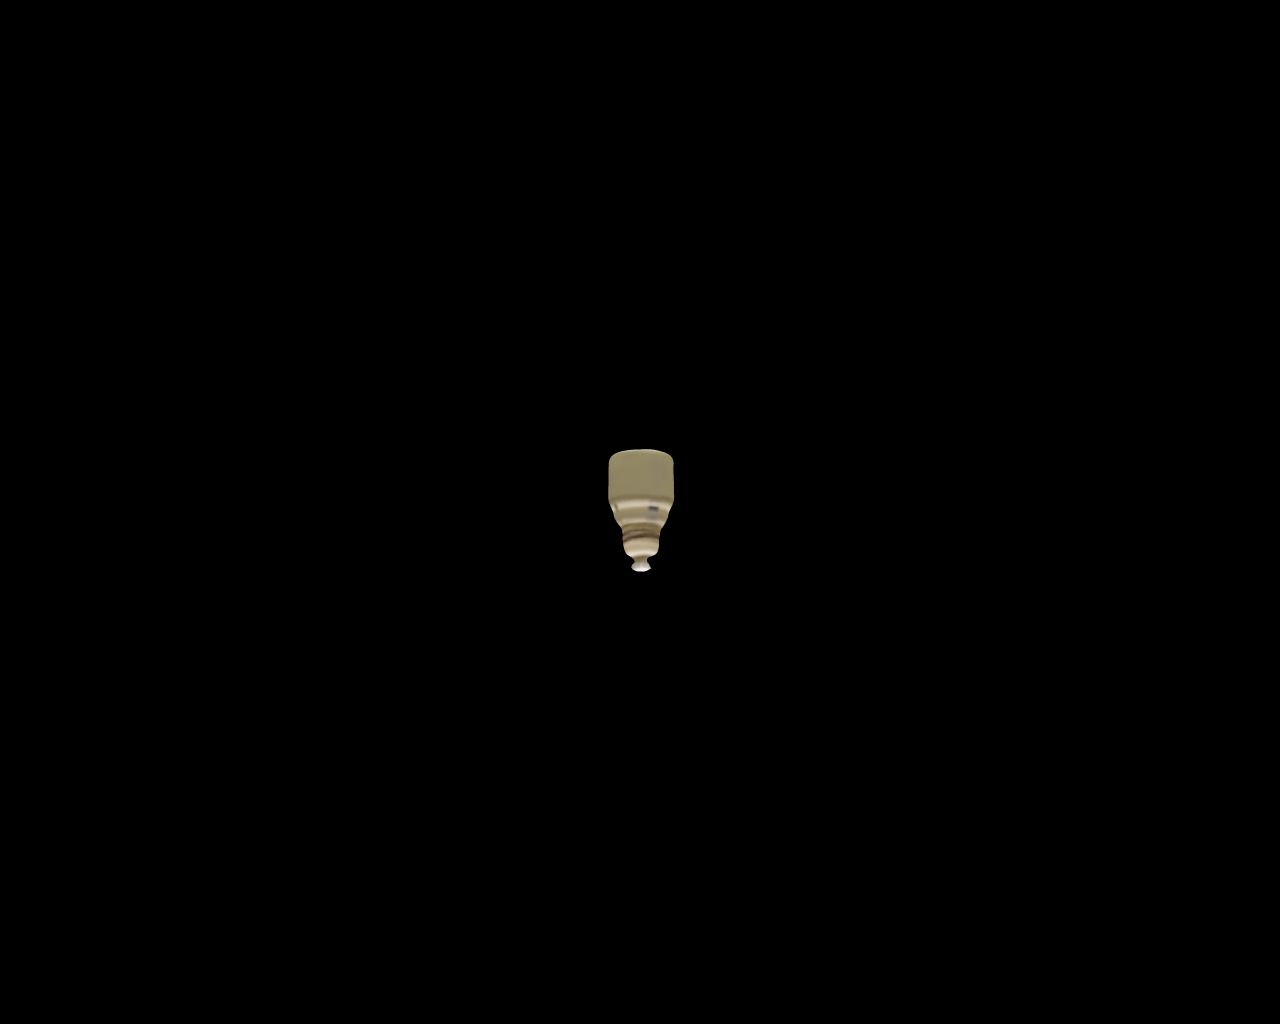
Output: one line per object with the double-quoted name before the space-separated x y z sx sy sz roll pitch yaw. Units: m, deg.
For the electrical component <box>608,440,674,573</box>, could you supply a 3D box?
"electrical component" 0.001 -0.003 0.650 0.040 0.078 0.040 0 -11 0
